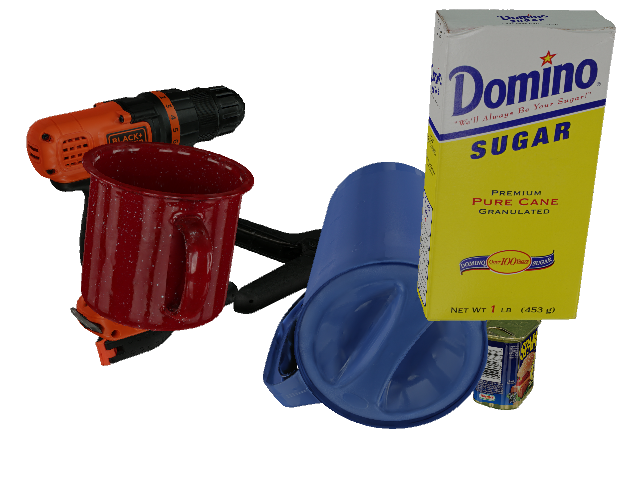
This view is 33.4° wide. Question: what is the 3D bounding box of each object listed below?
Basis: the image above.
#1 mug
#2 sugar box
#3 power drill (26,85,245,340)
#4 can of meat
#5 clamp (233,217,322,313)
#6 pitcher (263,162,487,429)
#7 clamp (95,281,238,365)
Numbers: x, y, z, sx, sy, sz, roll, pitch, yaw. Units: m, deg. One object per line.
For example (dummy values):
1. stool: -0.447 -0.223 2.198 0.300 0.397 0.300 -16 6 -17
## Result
1. mug: -0.083 0.002 0.579 0.093 0.081 0.117 -1 23 -28
2. sugar box: 0.107 -0.040 0.607 0.093 0.176 0.048 -1 27 -4
3. power drill: -0.137 -0.026 0.855 0.184 0.188 0.057 -17 25 -33
4. can of meat: 0.207 0.134 1.192 0.058 0.084 0.102 8 13 25
5. clamp: -0.012 0.024 1.007 0.209 0.036 0.164 6 29 -20
6. pitcher: 0.044 0.032 0.835 0.149 0.145 0.242 10 24 -1
7. clamp: -0.171 0.083 1.166 0.120 0.039 0.171 -6 25 31
